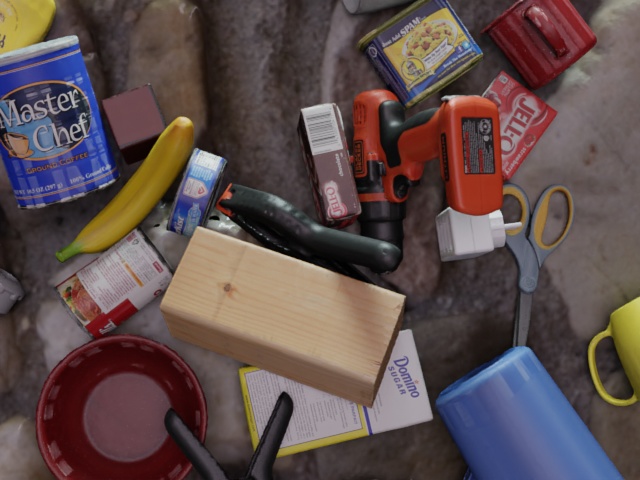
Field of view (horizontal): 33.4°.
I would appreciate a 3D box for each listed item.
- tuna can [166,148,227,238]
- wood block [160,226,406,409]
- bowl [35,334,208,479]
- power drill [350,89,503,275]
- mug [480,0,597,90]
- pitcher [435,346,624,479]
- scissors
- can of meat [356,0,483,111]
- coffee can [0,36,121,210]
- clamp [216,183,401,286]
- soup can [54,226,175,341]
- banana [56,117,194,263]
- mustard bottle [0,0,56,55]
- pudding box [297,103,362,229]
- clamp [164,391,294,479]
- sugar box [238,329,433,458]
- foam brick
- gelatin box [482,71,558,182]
[{"bbox_3d":[-0.119,-0.044,1.037,0.033,0.086,0.086,20,83,-3],"label":"tuna can"},{"bbox_3d":[-0.032,0.072,0.998,0.206,0.090,0.090,19,68,9],"label":"wood block"},{"bbox_3d":[-0.188,0.172,1.026,0.162,0.055,0.162,0,84,-3],"label":"bowl"},{"bbox_3d":[0.092,-0.057,1.003,0.057,0.188,0.184,-6,93,-31],"label":"power drill"},{"bbox_3d":[0.222,-0.205,1.059,0.093,0.117,0.081,-38,92,6],"label":"mug"},{"bbox_3d":[0.207,0.233,1.014,0.149,0.145,0.243,-30,83,-18],"label":"pitcher"},{"bbox_3d":[0.195,0.029,1.082,0.096,0.016,0.201,24,83,1],"label":"scissors"},{"bbox_3d":[0.103,-0.191,1.079,0.102,0.057,0.084,-34,89,-5],"label":"can of meat"},{"bbox_3d":[-0.258,-0.111,1.007,0.102,0.103,0.140,-16,106,-5],"label":"coffee can"},{"bbox_3d":[-0.007,0.001,1.016,0.210,0.164,0.036,31,71,10],"label":"clamp"},{"bbox_3d":[-0.196,0.042,1.033,0.102,0.068,0.068,-37,87,-7],"label":"soup can"},{"bbox_3d":[-0.174,-0.046,1.026,0.037,0.069,0.198,44,111,-1],"label":"banana"},{"bbox_3d":[-0.338,-0.165,1.050,0.096,0.058,0.191,21,84,-13],"label":"mustard bottle"},{"bbox_3d":[0.007,-0.069,1.045,0.039,0.090,0.113,-11,84,-6],"label":"pudding box"},{"bbox_3d":[-0.084,0.225,0.983,0.120,0.039,0.171,0,77,-4],"label":"clamp"},{"bbox_3d":[0.014,0.152,1.045,0.176,0.048,0.093,-12,82,-7],"label":"sugar box"},{"bbox_3d":[-0.178,-0.113,1.045,0.053,0.078,0.051,-22,85,-7],"label":"foam brick"},{"bbox_3d":[0.187,-0.116,1.089,0.073,0.030,0.089,37,84,1],"label":"gelatin box"}]
